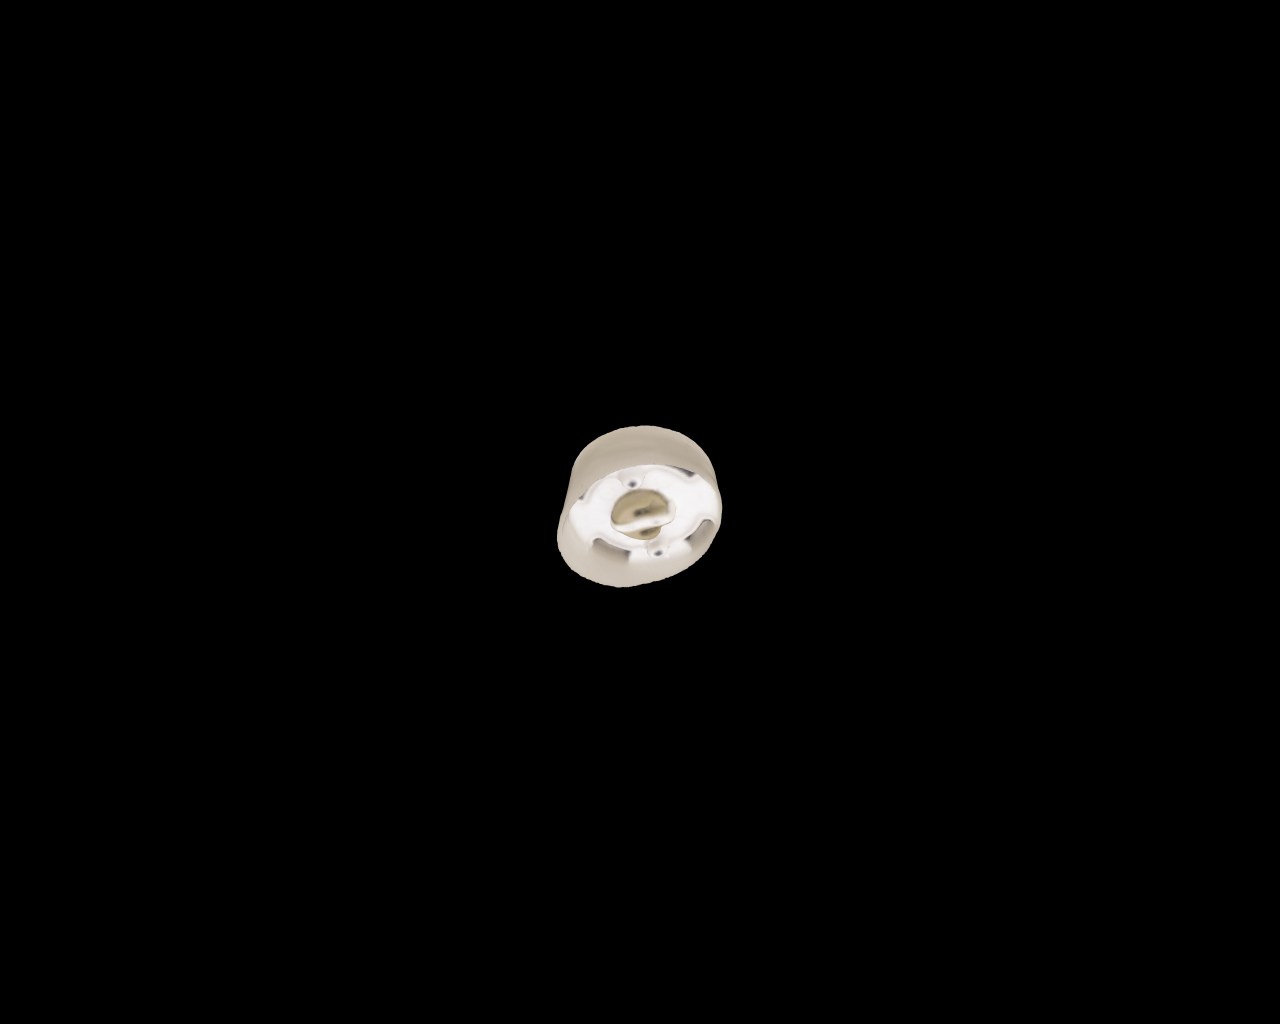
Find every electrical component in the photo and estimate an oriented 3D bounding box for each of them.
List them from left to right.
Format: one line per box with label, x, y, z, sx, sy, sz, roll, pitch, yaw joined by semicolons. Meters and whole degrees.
electrical component;0.001;-0.003;0.650;0.099;0.099;0.064;0;44;0
